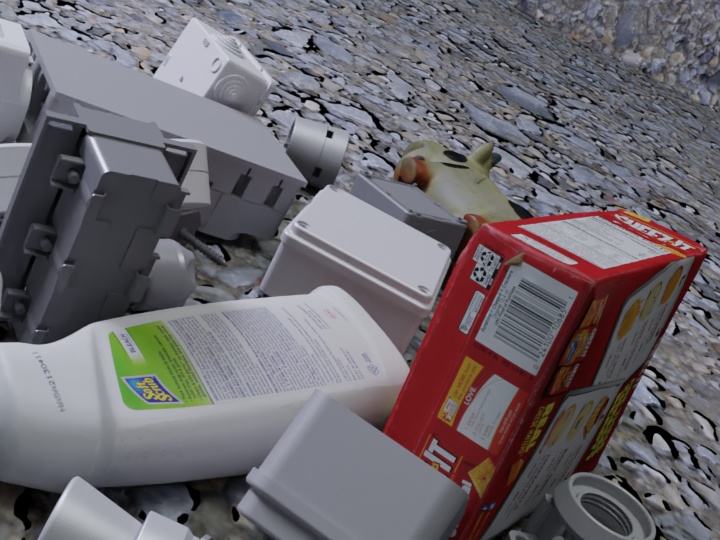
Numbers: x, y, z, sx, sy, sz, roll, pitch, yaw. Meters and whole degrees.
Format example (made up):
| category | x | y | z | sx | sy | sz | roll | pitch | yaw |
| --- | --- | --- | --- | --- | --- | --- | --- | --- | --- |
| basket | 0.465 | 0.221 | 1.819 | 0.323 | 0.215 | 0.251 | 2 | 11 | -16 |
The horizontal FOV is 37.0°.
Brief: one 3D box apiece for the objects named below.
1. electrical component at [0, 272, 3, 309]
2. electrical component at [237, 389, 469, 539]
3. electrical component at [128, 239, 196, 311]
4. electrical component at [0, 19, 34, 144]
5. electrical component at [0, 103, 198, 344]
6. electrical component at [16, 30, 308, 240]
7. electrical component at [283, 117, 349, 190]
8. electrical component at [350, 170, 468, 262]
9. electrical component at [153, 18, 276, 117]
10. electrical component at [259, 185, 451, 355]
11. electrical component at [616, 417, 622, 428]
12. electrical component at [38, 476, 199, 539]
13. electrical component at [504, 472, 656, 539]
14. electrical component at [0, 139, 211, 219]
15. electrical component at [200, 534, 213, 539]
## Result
| category | x | y | z | sx | sy | sz | roll | pitch | yaw |
| --- | --- | --- | --- | --- | --- | --- | --- | --- | --- |
| electrical component | -0.213 | 0.014 | 0.480 | 0.095 | 0.059 | 0.053 | 17 | 25 | -24 |
| electrical component | -0.001 | 0.104 | 0.463 | 0.078 | 0.057 | 0.113 | 33 | -12 | 13 |
| electrical component | -0.129 | 0.002 | 0.618 | 0.062 | 0.043 | 0.043 | 4 | 32 | -41 |
| electrical component | -0.242 | -0.111 | 0.672 | 0.056 | 0.089 | 0.050 | 12 | 27 | -33 |
| electrical component | -0.136 | -0.012 | 0.539 | 0.079 | 0.121 | 0.063 | 10 | 31 | -36 |
| electrical component | -0.144 | -0.087 | 0.746 | 0.186 | 0.060 | 0.105 | 18 | 23 | -35 |
| electrical component | -0.041 | -0.100 | 0.916 | 0.047 | 0.055 | 0.055 | 19 | 24 | -10 |
| electrical component | 0.027 | -0.034 | 0.851 | 0.062 | 0.061 | 0.096 | 10 | 21 | -36 |
| electrical component | -0.125 | -0.142 | 0.856 | 0.048 | 0.099 | 0.099 | 24 | 19 | -42 |
| electrical component | 0.000 | 0.000 | 0.747 | 0.109 | 0.056 | 0.108 | 28 | 23 | 2 |
| electrical component | 0.156 | 0.099 | 0.738 | 0.061 | 0.035 | 0.035 | 14 | 26 | -36 |
| electrical component | -0.097 | 0.112 | 0.420 | 0.055 | 0.045 | 0.045 | 26 | 23 | -5 |
| electrical component | 0.120 | 0.146 | 0.571 | 0.078 | 0.057 | 0.058 | 18 | 25 | -21 |
| electrical component | -0.158 | -0.036 | 0.640 | 0.138 | 0.073 | 0.052 | -4 | -2 | -18 |
| electrical component | -0.036 | 0.136 | 0.442 | 0.078 | 0.040 | 0.040 | 33 | 23 | 14 |
